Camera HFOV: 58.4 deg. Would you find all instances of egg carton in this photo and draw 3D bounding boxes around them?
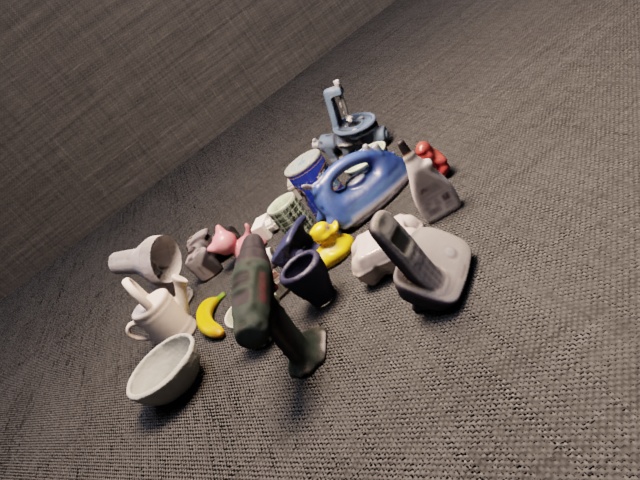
[{"bbox_3d":[0.125,0.016,1.043,0.150,0.069,0.107,-29,25,17],"label":"egg carton"}]

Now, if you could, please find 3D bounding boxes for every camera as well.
[{"bbox_3d":[-0.291,0.019,1.560,0.136,0.101,0.143,-30,25,15],"label":"camera"}]

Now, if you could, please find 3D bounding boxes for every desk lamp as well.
[{"bbox_3d":[-0.421,0.098,1.455,0.202,0.214,0.118,-21,29,31],"label":"desk lamp"}]

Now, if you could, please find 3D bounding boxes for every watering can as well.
[{"bbox_3d":[-0.377,0.152,1.320,0.100,0.194,0.173,-3,41,51],"label":"watering can"}]

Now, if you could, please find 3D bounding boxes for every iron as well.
[{"bbox_3d":[0.086,-0.137,1.283,0.258,0.142,0.118,-39,24,-5],"label":"iron"}]

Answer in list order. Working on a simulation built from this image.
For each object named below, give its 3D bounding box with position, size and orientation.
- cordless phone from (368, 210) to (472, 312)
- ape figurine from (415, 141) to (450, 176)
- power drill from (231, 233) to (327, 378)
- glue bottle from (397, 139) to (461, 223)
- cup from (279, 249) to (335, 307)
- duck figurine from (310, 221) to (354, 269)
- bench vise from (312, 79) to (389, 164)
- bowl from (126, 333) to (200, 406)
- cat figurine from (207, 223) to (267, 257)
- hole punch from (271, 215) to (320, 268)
[{"bbox_3d":[0.150,0.008,0.881,0.094,0.185,0.148,-17,31,37],"label":"cordless phone"},{"bbox_3d":[0.229,-0.166,1.203,0.077,0.092,0.076,-8,37,47],"label":"ape figurine"},{"bbox_3d":[-0.075,0.118,0.957,0.075,0.209,0.229,-29,25,17],"label":"power drill"},{"bbox_3d":[0.191,-0.115,1.063,0.078,0.173,0.037,-30,25,16],"label":"glue bottle"},{"bbox_3d":[-0.018,0.074,1.099,0.091,0.095,0.117,-32,25,10],"label":"cup"},{"bbox_3d":[0.011,0.004,1.198,0.104,0.086,0.077,-39,24,-4],"label":"duck figurine"},{"bbox_3d":[0.052,-0.307,1.539,0.207,0.220,0.121,-30,25,16],"label":"bench vise"},{"bbox_3d":[-0.300,0.272,1.148,0.167,0.075,0.167,-30,25,16],"label":"bowl"},{"bbox_3d":[-0.220,0.005,1.469,0.127,0.118,0.067,-30,25,15],"label":"cat figurine"},{"bbox_3d":[-0.063,0.011,1.279,0.100,0.091,0.109,-17,31,38],"label":"hole punch"}]
